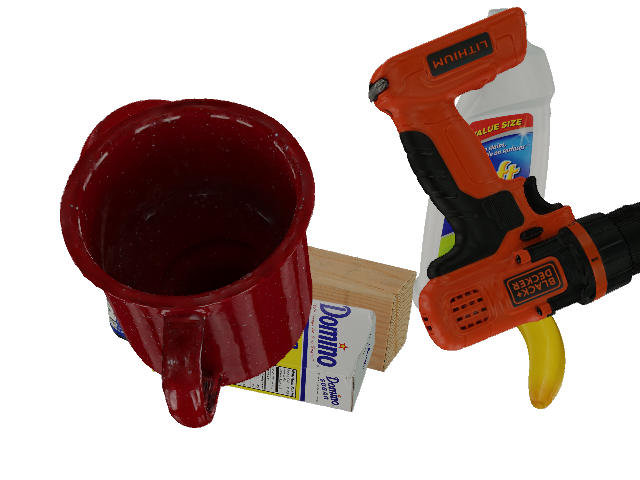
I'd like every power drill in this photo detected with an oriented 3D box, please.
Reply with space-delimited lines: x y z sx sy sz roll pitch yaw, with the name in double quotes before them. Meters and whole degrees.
"power drill" 0.124 -0.044 0.666 0.184 0.187 0.057 -22 -2 -8

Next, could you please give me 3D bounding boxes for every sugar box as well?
"sugar box" -0.047 0.084 0.903 0.176 0.048 0.093 7 35 11

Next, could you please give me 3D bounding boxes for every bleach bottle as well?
"bleach bottle" 0.134 -0.062 0.874 0.102 0.251 0.068 5 22 9

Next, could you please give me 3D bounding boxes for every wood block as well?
"wood block" -0.010 0.065 1.178 0.206 0.091 0.090 14 22 17

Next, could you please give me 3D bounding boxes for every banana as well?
"banana" 0.220 0.103 1.134 0.069 0.037 0.198 -27 36 1

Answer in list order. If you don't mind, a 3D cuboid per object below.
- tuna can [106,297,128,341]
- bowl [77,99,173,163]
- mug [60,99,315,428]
"tuna can" -0.093 0.035 0.680 0.086 0.034 0.086 -4 19 1
"bowl" -0.160 -0.083 0.999 0.162 0.162 0.055 -4 -45 3
"mug" -0.045 0.016 0.412 0.093 0.117 0.081 -4 -33 2
